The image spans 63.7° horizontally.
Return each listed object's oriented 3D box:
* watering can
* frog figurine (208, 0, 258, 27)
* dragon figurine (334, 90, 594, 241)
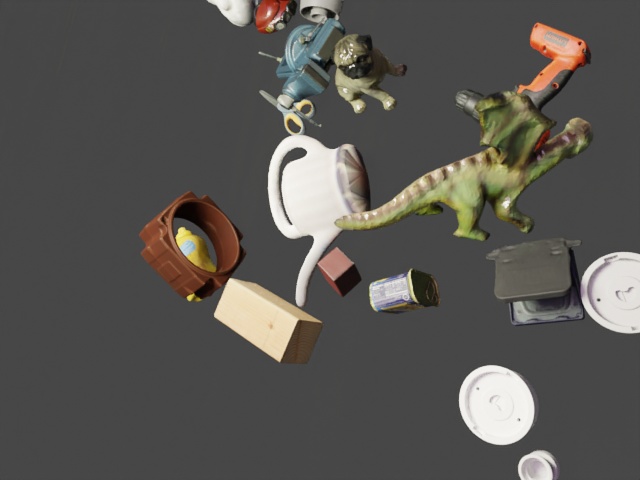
[{"bbox_3d":[0.003,-0.052,1.034,0.223,0.104,0.350,-15,82,29],"label":"watering can"},{"bbox_3d":[-0.239,-0.617,1.325,0.140,0.159,0.120,-105,20,-61],"label":"frog figurine"},{"bbox_3d":[0.231,-0.116,0.766,0.125,0.411,0.237,-114,24,-45],"label":"dragon figurine"}]
